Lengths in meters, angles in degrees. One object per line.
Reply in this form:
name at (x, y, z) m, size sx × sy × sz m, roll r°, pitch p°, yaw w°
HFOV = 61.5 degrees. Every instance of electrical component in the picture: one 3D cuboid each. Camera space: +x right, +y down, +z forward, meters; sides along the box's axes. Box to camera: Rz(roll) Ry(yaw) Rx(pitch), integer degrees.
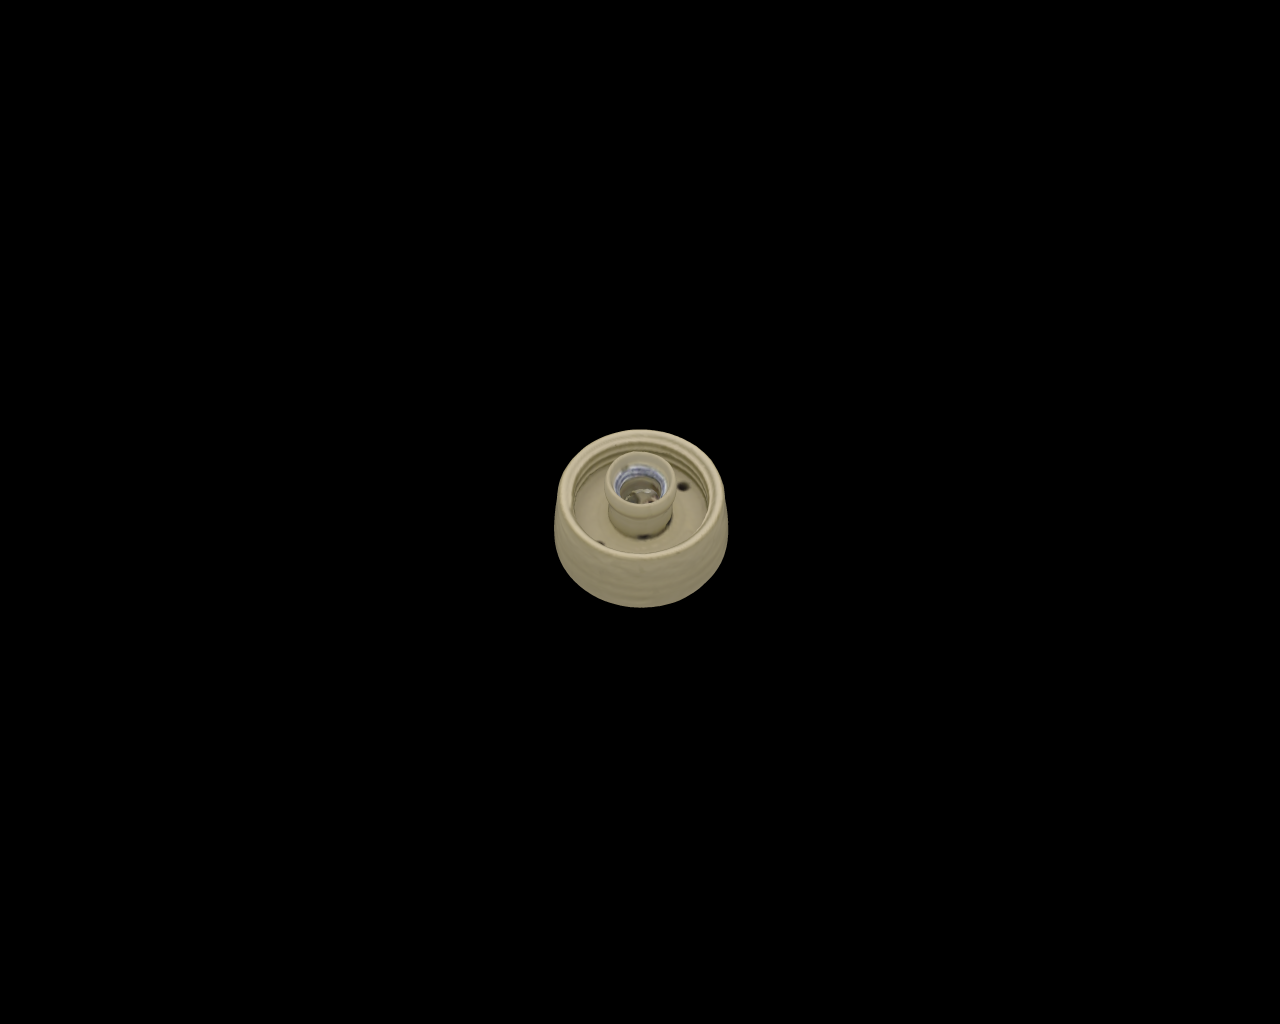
electrical component at (0.001, -0.003, 0.650) m, size 0.108 × 0.108 × 0.060 m, roll 0°, pitch -36°, yaw 0°
